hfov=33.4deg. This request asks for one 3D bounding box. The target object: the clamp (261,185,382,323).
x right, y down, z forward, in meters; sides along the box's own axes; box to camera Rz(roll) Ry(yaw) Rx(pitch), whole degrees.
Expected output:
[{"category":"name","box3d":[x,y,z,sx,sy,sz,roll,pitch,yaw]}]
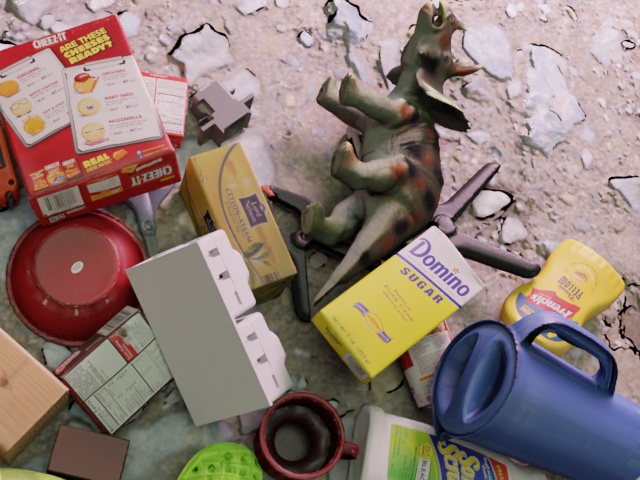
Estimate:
[{"category":"clamp","box3d":[-0.008,0.002,1.265,0.120,0.039,0.171,-24,78,-21]}]

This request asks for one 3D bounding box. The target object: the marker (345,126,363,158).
[{"category":"marker","box3d":[0.056,-0.086,1.322,0.020,0.020,0.121,-11,74,-17]}]

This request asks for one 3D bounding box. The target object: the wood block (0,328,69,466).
[{"category":"wood block","box3d":[-0.369,0.127,1.108,0.206,0.090,0.090,41,66,3]}]

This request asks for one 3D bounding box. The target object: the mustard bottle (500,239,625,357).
[{"category":"mustard bottle","box3d":[0.275,0.089,1.292,0.191,0.058,0.096,-41,75,-22]}]

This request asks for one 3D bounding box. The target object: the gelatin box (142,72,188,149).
[{"category":"gelatin box","box3d":[-0.197,-0.156,1.275,0.073,0.030,0.089,7,61,-11]}]

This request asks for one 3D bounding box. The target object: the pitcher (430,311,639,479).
[{"category":"pitcher","box3d":[0.256,0.183,1.170,0.242,0.149,0.145,27,65,-27]}]

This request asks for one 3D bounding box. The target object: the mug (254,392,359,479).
[{"category":"mug","box3d":[-0.015,0.221,1.164,0.117,0.082,0.093,11,69,-9]}]

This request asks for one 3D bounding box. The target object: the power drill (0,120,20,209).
[{"category":"power drill","box3d":[-0.440,-0.083,1.183,0.187,0.057,0.184,-17,79,-15]}]

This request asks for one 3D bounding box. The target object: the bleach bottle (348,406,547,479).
[{"category":"bleach bottle","box3d":[0.161,0.263,1.204,0.250,0.068,0.102,14,67,-11]}]

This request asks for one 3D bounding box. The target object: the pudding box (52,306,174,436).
[{"category":"pudding box","box3d":[-0.216,0.141,1.150,0.113,0.039,0.090,-42,113,-21]}]

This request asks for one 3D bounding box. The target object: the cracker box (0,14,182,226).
[{"category":"cracker box","box3d":[-0.268,-0.136,1.199,0.164,0.072,0.214,-20,60,-11]}]

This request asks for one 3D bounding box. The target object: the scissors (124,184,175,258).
[{"category":"scissors","box3d":[-0.186,-0.027,1.246,0.096,0.016,0.202,-23,78,-20]}]

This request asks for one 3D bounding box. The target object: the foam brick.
[{"category":"foam brick","box3d":[-0.243,0.230,1.122,0.078,0.053,0.051,15,70,-7]}]

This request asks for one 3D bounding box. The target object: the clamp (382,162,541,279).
[{"category":"clamp","box3d":[0.153,-0.020,1.308,0.210,0.036,0.164,-4,60,-7]}]

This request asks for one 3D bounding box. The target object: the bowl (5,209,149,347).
[{"category":"bowl","box3d":[-0.267,0.034,1.176,0.162,0.055,0.162,2,75,-8]}]

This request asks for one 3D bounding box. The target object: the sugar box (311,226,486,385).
[{"category":"sugar box","box3d":[0.088,0.069,1.169,0.176,0.048,0.093,-37,84,-21]}]

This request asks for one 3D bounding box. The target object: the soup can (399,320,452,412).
[{"category":"soup can","box3d":[0.128,0.140,1.234,0.068,0.069,0.102,-16,77,-18]}]
